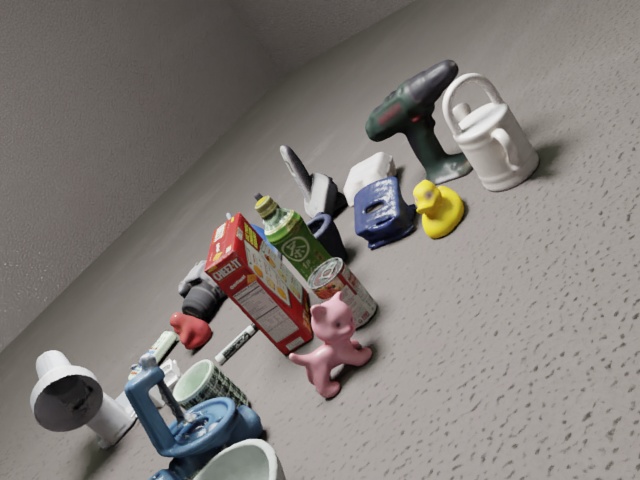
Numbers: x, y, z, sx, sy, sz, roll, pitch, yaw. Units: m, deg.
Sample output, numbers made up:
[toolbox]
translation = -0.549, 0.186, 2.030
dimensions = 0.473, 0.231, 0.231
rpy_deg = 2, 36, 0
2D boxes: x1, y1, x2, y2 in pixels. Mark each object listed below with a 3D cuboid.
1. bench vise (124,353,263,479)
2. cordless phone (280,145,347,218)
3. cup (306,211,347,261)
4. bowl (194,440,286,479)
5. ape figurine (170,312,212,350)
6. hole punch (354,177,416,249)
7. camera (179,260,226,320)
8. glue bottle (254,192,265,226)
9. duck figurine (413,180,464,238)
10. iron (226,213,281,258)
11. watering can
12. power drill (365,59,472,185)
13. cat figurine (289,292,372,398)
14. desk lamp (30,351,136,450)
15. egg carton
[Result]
[bench vise]
translation = -0.195, 0.272, 0.769
dimensions = 0.121, 0.220, 0.207
rpy_deg = -21, 28, 38
[cordless phone]
translation = -0.029, -0.139, 1.341
dimensions = 0.094, 0.185, 0.147
rpy_deg = -43, 22, -8
[cup]
translation = 0.010, 0.004, 1.126
dimensions = 0.091, 0.095, 0.118
rpy_deg = -27, 25, 28
[bowl]
translation = -0.097, 0.333, 0.692
dimensions = 0.167, 0.075, 0.167
rpy_deg = -33, 23, 16
[ape figurine]
translation = -0.287, 0.192, 1.240
dimensions = 0.076, 0.092, 0.078
rpy_deg = -27, 25, 28
[hole punch]
translation = 0.116, -0.052, 1.073
dimensions = 0.108, 0.091, 0.101
rpy_deg = -24, 27, 33
[camera]
translation = -0.286, 0.124, 1.357
dimensions = 0.142, 0.101, 0.137
rpy_deg = -22, 28, 37
[glue bottle]
translation = -0.088, -0.037, 1.255
dimensions = 0.078, 0.173, 0.037
rpy_deg = -28, 25, 26
[duck figurine]
translation = 0.195, -0.065, 0.980
dimensions = 0.077, 0.086, 0.105
rpy_deg = -19, 30, 41
[iron]
translation = -0.173, 0.032, 1.299
dimensions = 0.118, 0.142, 0.258
rpy_deg = -35, 22, 10
[watering can]
translation = 0.268, -0.185, 0.949
dimensions = 0.101, 0.194, 0.172
rpy_deg = -45, 23, -14
[power drill]
translation = 0.205, -0.212, 1.082
dimensions = 0.228, 0.209, 0.076
rpy_deg = -17, 31, 43
[cat figurine]
translation = 0.010, 0.142, 0.830
dimensions = 0.128, 0.118, 0.067
rpy_deg = -45, 23, -12
[desk lamp]
translation = -0.470, 0.314, 1.130
dimensions = 0.118, 0.214, 0.202
rpy_deg = -45, 23, -14
[egg carton]
translation = 0.112, -0.129, 1.255
dimensions = 0.107, 0.069, 0.150
rpy_deg = -26, 25, 29
